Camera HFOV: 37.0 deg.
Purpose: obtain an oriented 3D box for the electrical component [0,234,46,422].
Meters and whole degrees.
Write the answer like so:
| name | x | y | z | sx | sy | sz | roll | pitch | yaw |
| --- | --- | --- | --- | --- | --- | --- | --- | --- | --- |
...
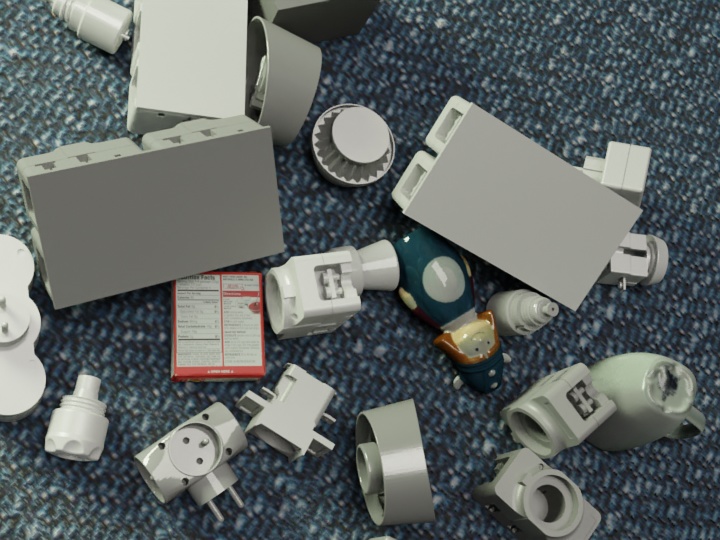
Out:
| name | x | y | z | sx | sy | sz | roll | pitch | yaw |
| --- | --- | --- | --- | --- | --- | --- | --- | --- | --- |
| electrical component | -0.265 | 0.039 | 0.800 | 0.052 | 0.074 | 0.138 | -5 | 76 | -20 |

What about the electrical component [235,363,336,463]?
| name | x | y | z | sx | sy | sz | roll | pitch | yaw |
| --- | --- | --- | --- | --- | --- | --- | --- | --- | --- |
| electrical component | -0.055 | 0.114 | 0.866 | 0.081 | 0.042 | 0.063 | 33 | 63 | -7 |

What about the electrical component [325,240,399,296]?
| name | x | y | z | sx | sy | sz | roll | pitch | yaw |
| --- | --- | --- | --- | --- | --- | --- | --- | --- | --- |
| electrical component | 0.000 | 0.000 | 0.916 | 0.055 | 0.045 | 0.045 | -10 | 77 | -20 |

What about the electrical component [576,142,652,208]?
| name | x | y | z | sx | sy | sz | roll | pitch | yaw |
| --- | --- | --- | --- | --- | --- | --- | --- | --- | --- |
| electrical component | 0.228 | -0.086 | 1.010 | 0.077 | 0.065 | 0.047 | 12 | 69 | 12 |

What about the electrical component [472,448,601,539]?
| name | x | y | z | sx | sy | sz | roll | pitch | yaw |
| --- | --- | --- | --- | --- | --- | --- | --- | --- | --- |
| electrical component | 0.149 | 0.197 | 0.901 | 0.089 | 0.056 | 0.050 | 42 | 66 | -2 |

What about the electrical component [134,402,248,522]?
| name | x | y | z | sx | sy | sz | roll | pitch | yaw |
| --- | --- | --- | --- | --- | --- | --- | --- | --- | --- |
| electrical component | -0.120 | 0.155 | 0.830 | 0.077 | 0.044 | 0.079 | -33 | 86 | -24 |

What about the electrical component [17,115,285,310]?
| name | x | y | z | sx | sy | sz | roll | pitch | yaw |
| --- | --- | --- | --- | --- | --- | --- | --- | --- | --- |
| electrical component | -0.161 | -0.050 | 0.841 | 0.186 | 0.060 | 0.105 | -15 | 116 | -22 |

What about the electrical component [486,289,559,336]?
| name | x | y | z | sx | sy | sz | roll | pitch | yaw |
| --- | --- | --- | --- | --- | --- | --- | --- | --- | --- |
| electrical component | 0.144 | 0.037 | 0.938 | 0.040 | 0.078 | 0.040 | 3 | 83 | -29 |

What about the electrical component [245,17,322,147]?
| name | x | y | z | sx | sy | sz | roll | pitch | yaw |
| --- | --- | --- | --- | --- | --- | --- | --- | --- | --- |
| electrical component | -0.074 | -0.156 | 0.911 | 0.064 | 0.099 | 0.099 | 17 | 69 | -19 |

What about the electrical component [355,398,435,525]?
| name | x | y | z | sx | sy | sz | roll | pitch | yaw |
| --- | --- | --- | --- | --- | --- | --- | --- | --- | --- |
| electrical component | 0.032 | 0.154 | 0.855 | 0.064 | 0.099 | 0.099 | -7 | 76 | -13 |

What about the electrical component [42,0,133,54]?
| name | x | y | z | sx | sy | sz | roll | pitch | yaw |
| --- | --- | --- | --- | --- | --- | --- | --- | --- | --- |
| electrical component | -0.229 | -0.214 | 0.906 | 0.078 | 0.040 | 0.040 | 25 | 68 | -9 |

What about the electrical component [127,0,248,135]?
| name | x | y | z | sx | sy | sz | roll | pitch | yaw |
| --- | --- | --- | --- | --- | --- | --- | --- | --- | --- |
| electrical component | -0.146 | -0.188 | 0.915 | 0.089 | 0.062 | 0.150 | 5 | 73 | -18 |

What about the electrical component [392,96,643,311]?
| name | x | y | z | sx | sy | sz | roll | pitch | yaw |
| --- | --- | --- | --- | --- | --- | --- | --- | --- | --- |
| electrical component | 0.134 | -0.058 | 0.933 | 0.186 | 0.060 | 0.105 | 28 | 101 | -20 |

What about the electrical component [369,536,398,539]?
| name | x | y | z | sx | sy | sz | roll | pitch | yaw |
| --- | --- | --- | --- | --- | --- | --- | --- | --- | --- |
| electrical component | 0.036 | 0.256 | 0.850 | 0.077 | 0.047 | 0.065 | 26 | 68 | -9 |

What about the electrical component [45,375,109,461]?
| name | x | y | z | sx | sy | sz | roll | pitch | yaw |
| --- | --- | --- | --- | --- | --- | --- | --- | --- | --- |
| electrical component | -0.211 | 0.111 | 0.814 | 0.043 | 0.043 | 0.062 | 14 | 69 | -14 |

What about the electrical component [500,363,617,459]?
| name | x | y | z | sx | sy | sz | roll | pitch | yaw |
| --- | --- | --- | --- | --- | --- | --- | --- | --- | --- |
| electrical component | 0.163 | 0.122 | 0.909 | 0.056 | 0.089 | 0.050 | -36 | 87 | -24 |

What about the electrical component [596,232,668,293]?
| name | x | y | z | sx | sy | sz | roll | pitch | yaw |
| --- | --- | --- | --- | --- | --- | --- | --- | --- | --- |
| electrical component | 0.253 | -0.011 | 1.004 | 0.055 | 0.048 | 0.066 | 6 | 72 | -9 |

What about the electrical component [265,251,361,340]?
| name | x | y | z | sx | sy | sz | roll | pitch | yaw |
| --- | --- | --- | --- | --- | --- | --- | --- | --- | --- |
| electrical component | -0.043 | 0.022 | 0.871 | 0.056 | 0.089 | 0.050 | -7 | 77 | -20 |
